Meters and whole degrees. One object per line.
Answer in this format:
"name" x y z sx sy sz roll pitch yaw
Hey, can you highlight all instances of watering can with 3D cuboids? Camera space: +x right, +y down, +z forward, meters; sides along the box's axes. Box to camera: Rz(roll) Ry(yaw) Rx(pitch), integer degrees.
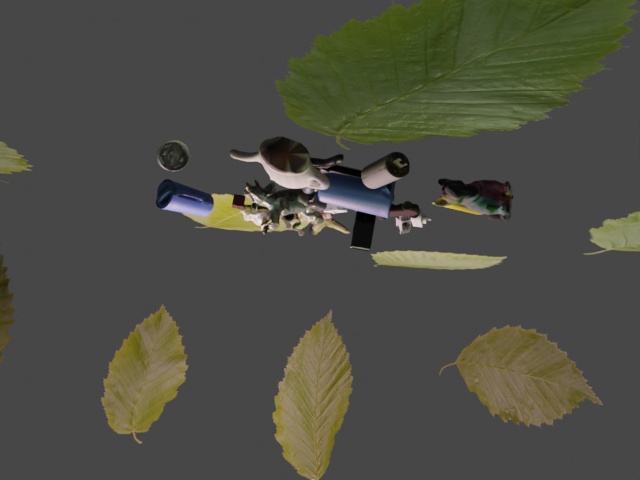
"watering can" -0.134 -0.233 1.539 0.348 0.105 0.221 21 168 8

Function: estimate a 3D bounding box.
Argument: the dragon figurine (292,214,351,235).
"dragon figurine" 0.007 -0.111 2.198 0.409 0.124 0.240 13 162 -25

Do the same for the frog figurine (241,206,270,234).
"frog figurine" -0.304 -0.122 2.527 0.161 0.122 0.137 44 -173 14
